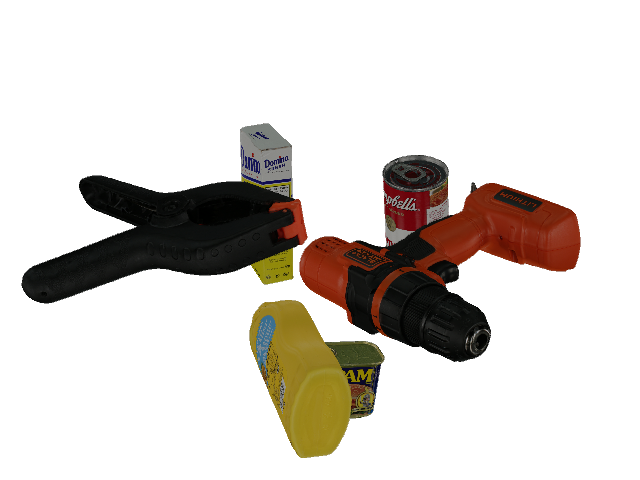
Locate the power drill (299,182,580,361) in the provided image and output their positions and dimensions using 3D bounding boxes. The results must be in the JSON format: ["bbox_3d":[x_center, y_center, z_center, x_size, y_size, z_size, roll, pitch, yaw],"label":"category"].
[{"bbox_3d":[0.104,0.019,0.794,0.187,0.057,0.185,-20,29,-32],"label":"power drill"}]

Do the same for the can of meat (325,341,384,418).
[{"bbox_3d":[0.024,0.179,1.357,0.102,0.084,0.057,0,24,-18],"label":"can of meat"}]

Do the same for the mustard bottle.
[{"bbox_3d":[-0.027,0.111,1.003,0.058,0.096,0.192,-5,27,-17],"label":"mustard bottle"}]

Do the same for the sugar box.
[{"bbox_3d":[-0.066,-0.045,1.303,0.048,0.176,0.093,-11,26,-17],"label":"sugar box"}]

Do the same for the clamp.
[{"bbox_3d":[-0.097,-0.001,0.658,0.172,0.039,0.120,0,42,21],"label":"clamp"}]

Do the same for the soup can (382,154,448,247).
[{"bbox_3d":[0.100,-0.029,1.120,0.068,0.102,0.068,-3,35,2],"label":"soup can"}]
